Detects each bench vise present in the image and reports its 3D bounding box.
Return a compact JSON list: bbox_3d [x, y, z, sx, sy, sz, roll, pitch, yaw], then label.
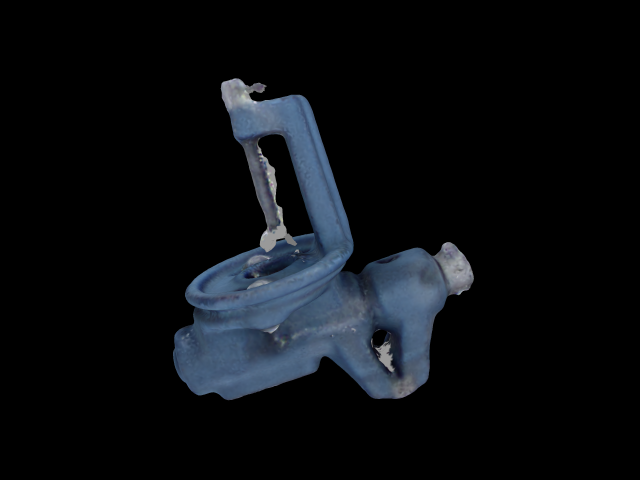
[{"bbox_3d":[-0.001,-0.001,0.411,0.208,0.220,0.121,-5,12,-24],"label":"bench vise"}]
